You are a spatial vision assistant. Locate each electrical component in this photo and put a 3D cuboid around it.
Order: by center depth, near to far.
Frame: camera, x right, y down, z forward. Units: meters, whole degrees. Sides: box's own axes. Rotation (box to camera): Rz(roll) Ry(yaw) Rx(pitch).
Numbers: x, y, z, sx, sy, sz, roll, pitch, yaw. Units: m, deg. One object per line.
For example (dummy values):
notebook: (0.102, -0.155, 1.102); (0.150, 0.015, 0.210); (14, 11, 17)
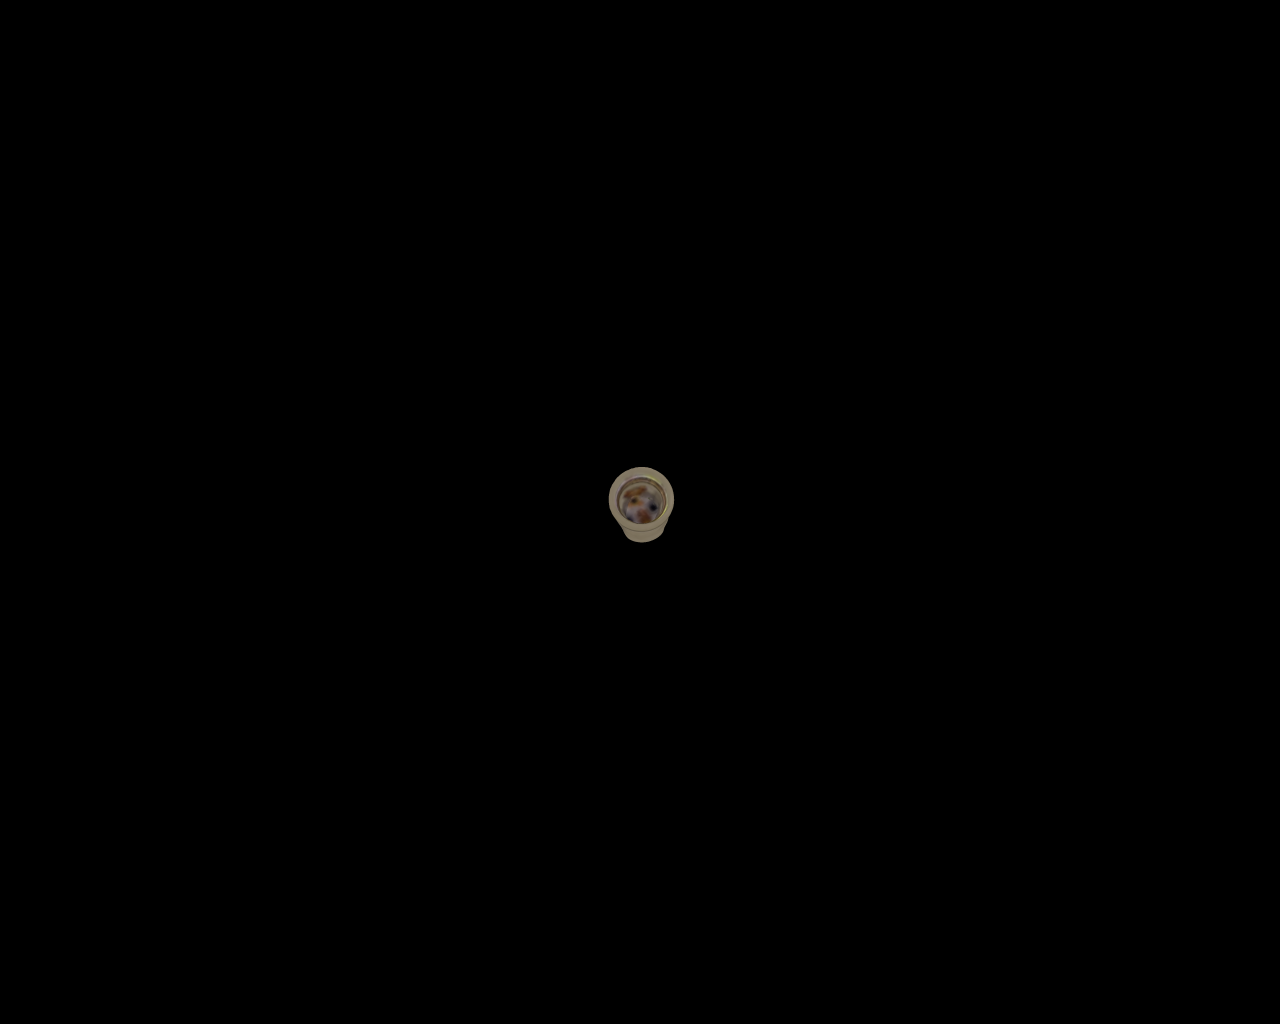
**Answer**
electrical component: (0.001, -0.003, 0.650); (0.040, 0.040, 0.046); (0, -18, 0)
